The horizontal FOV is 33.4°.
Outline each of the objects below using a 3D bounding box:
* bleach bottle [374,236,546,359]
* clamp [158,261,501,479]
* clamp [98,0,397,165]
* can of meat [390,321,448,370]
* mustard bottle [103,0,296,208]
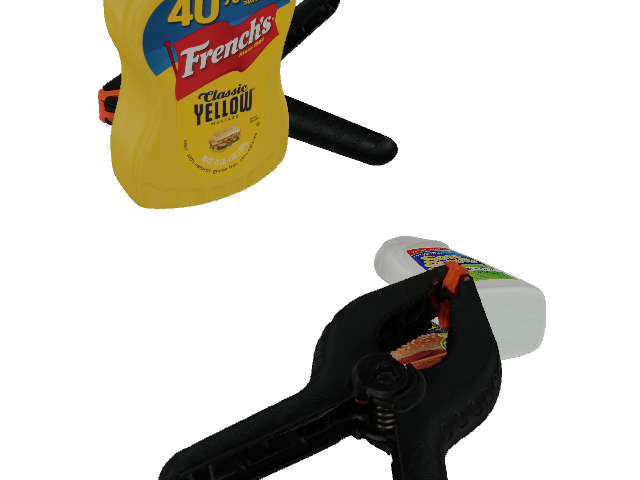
[{"bbox_3d":[0.107,0.042,1.000,0.102,0.068,0.251,-4,15,-19],"label":"bleach bottle"},{"bbox_3d":[0.032,0.074,0.427,0.120,0.039,0.171,30,51,21],"label":"clamp"},{"bbox_3d":[-0.053,-0.104,0.777,0.209,0.165,0.036,-16,-30,-17],"label":"clamp"},{"bbox_3d":[0.064,0.097,0.763,0.101,0.057,0.084,-13,28,-33],"label":"can of meat"},{"bbox_3d":[-0.058,-0.107,0.525,0.096,0.192,0.058,-19,49,-24],"label":"mustard bottle"}]
